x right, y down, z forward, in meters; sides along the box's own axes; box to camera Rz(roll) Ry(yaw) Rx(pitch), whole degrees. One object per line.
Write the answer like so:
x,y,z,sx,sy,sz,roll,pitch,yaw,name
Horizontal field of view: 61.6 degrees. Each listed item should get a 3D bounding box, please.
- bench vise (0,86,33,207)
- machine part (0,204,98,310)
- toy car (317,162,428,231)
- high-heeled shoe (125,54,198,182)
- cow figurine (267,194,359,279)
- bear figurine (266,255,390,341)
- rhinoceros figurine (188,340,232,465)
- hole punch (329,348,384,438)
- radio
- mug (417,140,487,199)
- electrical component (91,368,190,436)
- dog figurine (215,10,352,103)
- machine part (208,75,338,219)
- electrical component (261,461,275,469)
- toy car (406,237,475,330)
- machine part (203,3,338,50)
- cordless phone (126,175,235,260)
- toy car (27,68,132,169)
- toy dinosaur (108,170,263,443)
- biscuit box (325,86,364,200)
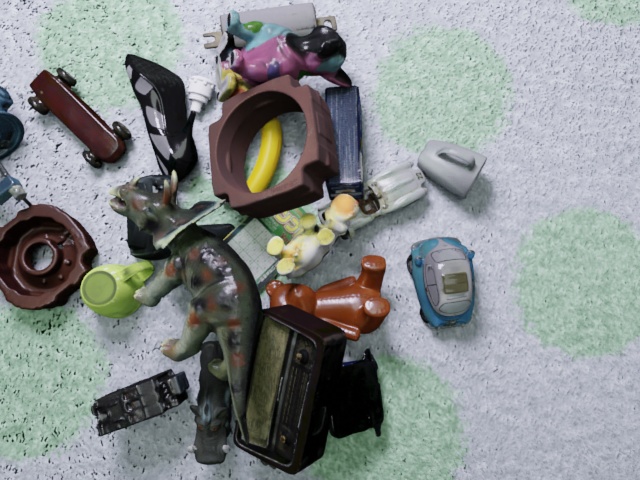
-0.586,-0.141,0.908,0.223,0.128,0.241,-40,77,-8,bench vise
-0.473,0.030,0.919,0.179,0.056,0.179,0,81,-1,machine part
0.093,-0.071,0.943,0.202,0.056,0.073,-26,83,-4,toy car
-0.294,-0.219,0.968,0.249,0.086,0.145,46,124,27,high-heeled shoe
0.000,-0.002,0.882,0.167,0.098,0.068,-37,67,2,cow figurine
0.006,0.096,0.888,0.196,0.131,0.120,7,53,-4,bear figurine
-0.166,0.259,0.866,0.073,0.112,0.190,3,74,-3,rhinoceros figurine
0.038,0.259,0.891,0.116,0.092,0.142,-2,78,-34,hole punch
-0.046,0.225,0.819,0.131,0.073,0.229,17,101,32,radio
0.224,-0.132,0.934,0.107,0.109,0.080,27,87,15,mug
-0.280,0.253,0.862,0.134,0.115,0.058,-20,87,-4,electrical component
-0.057,-0.297,0.917,0.219,0.191,0.108,2,71,-21,dog figurine
-0.077,-0.147,0.876,0.202,0.087,0.201,-16,71,22,machine part
-0.074,0.348,0.899,0.094,0.021,0.063,38,83,3,electrical component
0.211,0.069,0.904,0.109,0.103,0.161,-5,80,-1,toy car
-0.091,-0.379,0.971,0.243,0.079,0.079,-10,83,-2,machine part
-0.239,-0.041,0.932,0.184,0.089,0.146,-2,82,-13,cordless phone
-0.426,-0.216,0.954,0.202,0.053,0.089,44,94,1,toy car
-0.158,0.074,0.792,0.405,0.131,0.192,50,115,17,toy dinosaur
0.042,-0.170,0.926,0.063,0.059,0.202,-2,66,7,biscuit box
